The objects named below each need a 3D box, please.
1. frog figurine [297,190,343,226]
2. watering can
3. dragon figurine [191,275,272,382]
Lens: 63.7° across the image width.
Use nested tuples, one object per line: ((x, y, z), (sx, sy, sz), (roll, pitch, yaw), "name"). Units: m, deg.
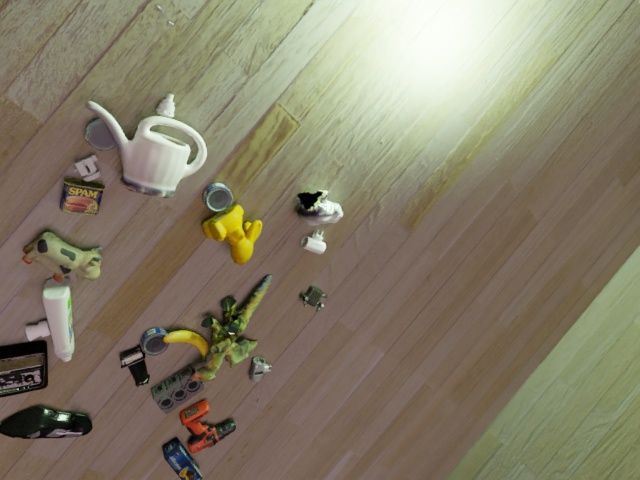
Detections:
((0.005, -0.086, 1.711), (0.136, 0.126, 0.156), (-21, 137, 20), "frog figurine")
((-0.474, -0.232, 1.380), (0.346, 0.105, 0.222), (12, 106, -40), "watering can")
((-0.280, 0.321, 1.759), (0.416, 0.123, 0.237), (-43, 146, -24), "dragon figurine")
